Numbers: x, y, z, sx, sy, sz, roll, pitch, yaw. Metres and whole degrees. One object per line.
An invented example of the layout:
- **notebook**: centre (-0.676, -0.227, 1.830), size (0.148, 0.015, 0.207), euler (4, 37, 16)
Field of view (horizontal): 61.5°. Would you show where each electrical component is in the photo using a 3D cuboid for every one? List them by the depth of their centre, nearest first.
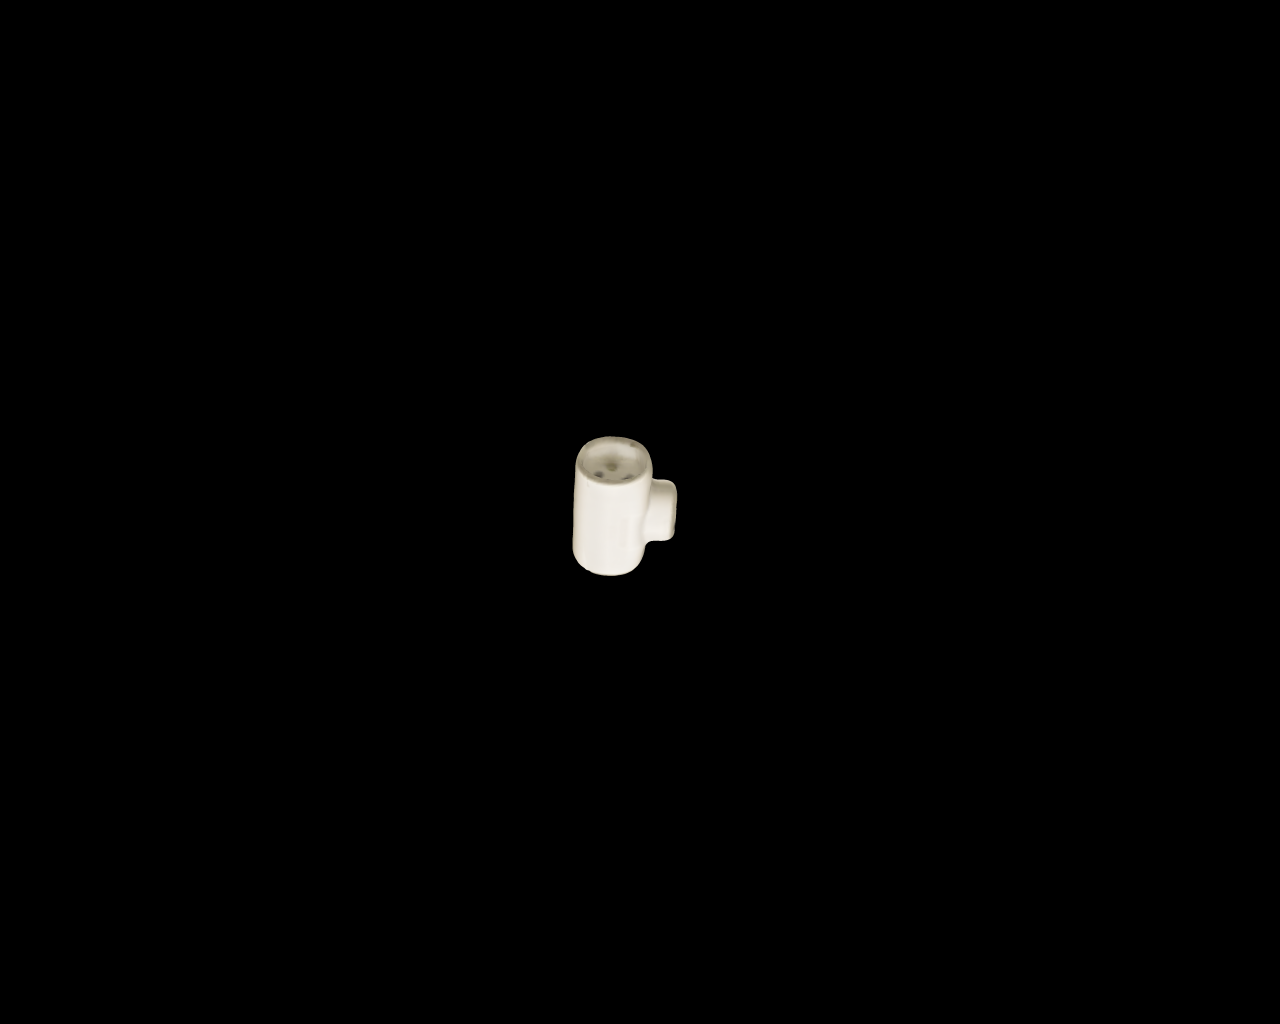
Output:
- **electrical component**: centre (0.001, -0.003, 0.650), size (0.079, 0.077, 0.043), euler (2, 43, -2)
